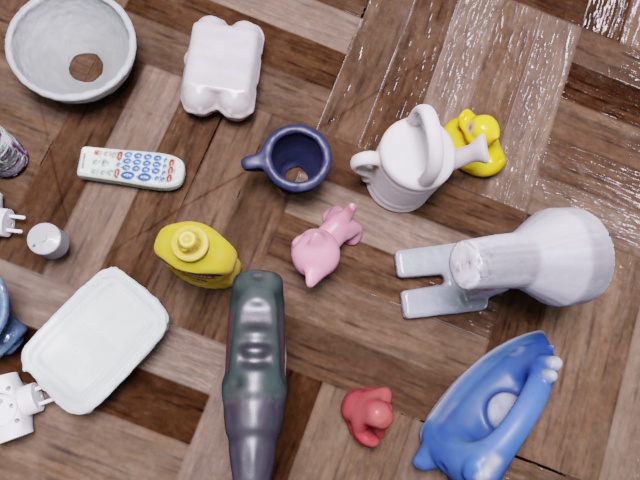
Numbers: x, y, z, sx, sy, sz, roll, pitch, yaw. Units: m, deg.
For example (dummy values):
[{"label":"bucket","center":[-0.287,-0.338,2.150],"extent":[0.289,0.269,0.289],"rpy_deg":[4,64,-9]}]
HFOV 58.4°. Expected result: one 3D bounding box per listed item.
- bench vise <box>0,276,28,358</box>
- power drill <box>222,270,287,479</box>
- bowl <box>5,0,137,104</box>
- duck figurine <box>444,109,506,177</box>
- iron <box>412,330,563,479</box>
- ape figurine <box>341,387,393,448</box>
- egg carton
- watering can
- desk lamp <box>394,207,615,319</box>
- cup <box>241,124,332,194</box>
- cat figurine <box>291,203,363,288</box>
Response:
[{"label":"bench vise","center":[-0.453,0.058,0.635],"extent":[0.207,0.219,0.121],"rpy_deg":[24,77,0]},{"label":"power drill","center":[-0.073,0.156,0.661],"extent":[0.075,0.208,0.230],"rpy_deg":[0,78,-6]},{"label":"bowl","center":[-0.331,-0.254,0.788],"extent":[0.167,0.074,0.167],"rpy_deg":[1,78,-6]},{"label":"duck figurine","center":[0.229,-0.143,0.818],"extent":[0.077,0.086,0.104],"rpy_deg":[-43,85,-12]},{"label":"iron","center":[0.236,0.210,0.717],"extent":[0.118,0.141,0.258],"rpy_deg":[39,77,3]},{"label":"ape figurine","center":[0.067,0.220,0.722],"extent":[0.076,0.092,0.078],"rpy_deg":[39,77,3]},{"label":"egg carton","center":[-0.137,-0.242,0.809],"extent":[0.107,0.069,0.150],"rpy_deg":[6,78,-5]},{"label":"watering can","center":[0.131,-0.111,0.746],"extent":[0.173,0.194,0.101],"rpy_deg":[-26,82,-10]},{"label":"desk lamp","center":[0.218,0.037,0.714],"extent":[0.203,0.213,0.118],"rpy_deg":[-7,79,-7]},{"label":"cup","center":[-0.046,-0.096,0.775],"extent":[0.118,0.095,0.092],"rpy_deg":[-7,79,-7]},{"label":"cat figurine","center":[0.007,0.003,0.748],"extent":[0.067,0.117,0.128],"rpy_deg":[39,77,3]}]
